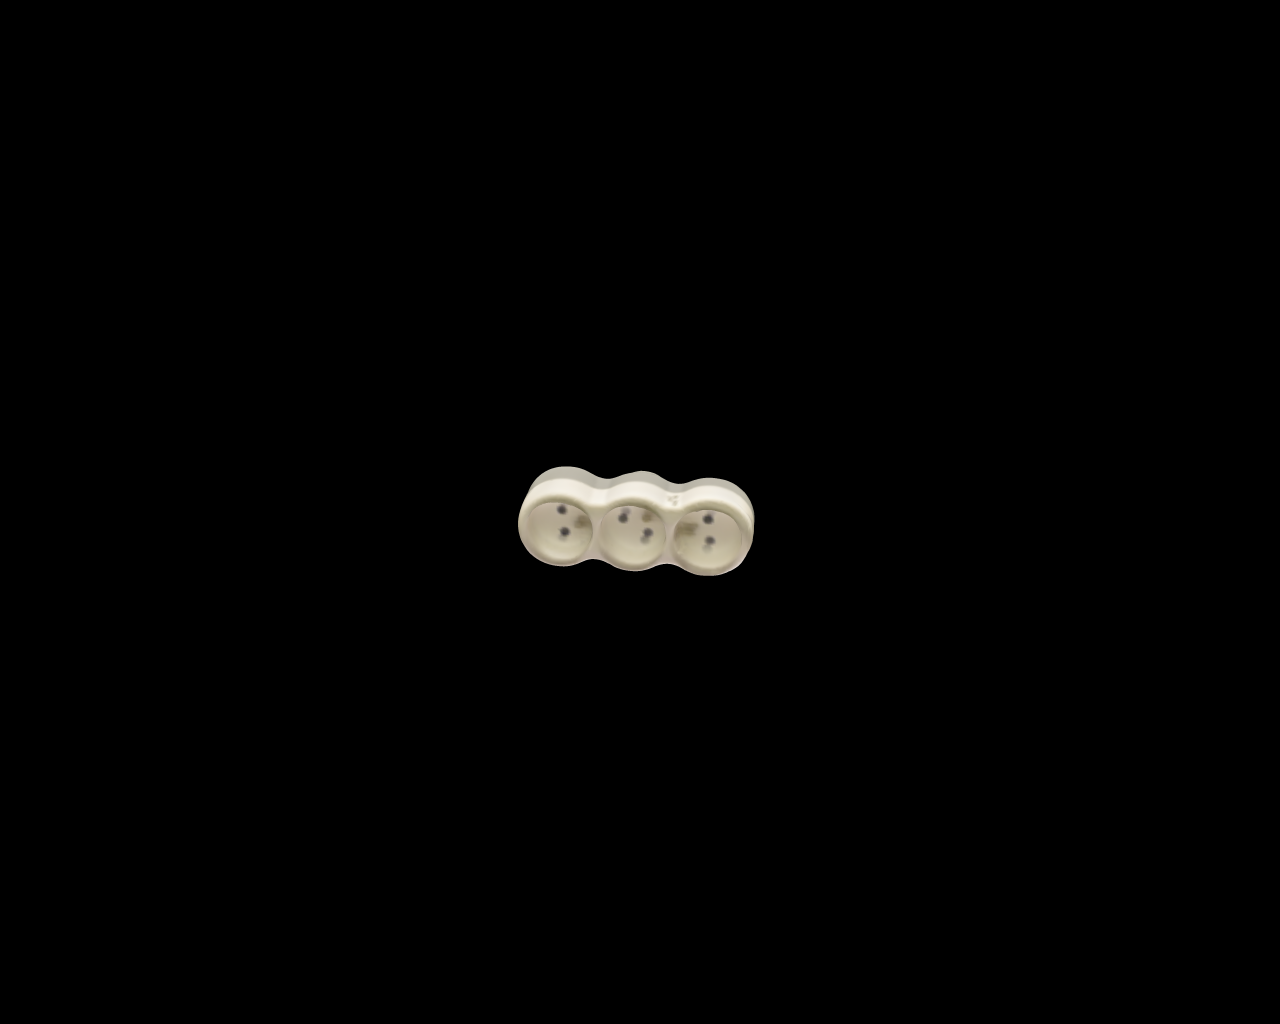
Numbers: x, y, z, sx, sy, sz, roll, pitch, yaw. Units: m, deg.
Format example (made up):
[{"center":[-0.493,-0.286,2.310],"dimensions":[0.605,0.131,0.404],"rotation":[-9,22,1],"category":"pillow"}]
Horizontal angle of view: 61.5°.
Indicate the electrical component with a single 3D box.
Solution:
[{"center":[0.001,-0.003,0.650],"dimensions":[0.138,0.052,0.074],"rotation":[4,28,7],"category":"electrical component"}]
